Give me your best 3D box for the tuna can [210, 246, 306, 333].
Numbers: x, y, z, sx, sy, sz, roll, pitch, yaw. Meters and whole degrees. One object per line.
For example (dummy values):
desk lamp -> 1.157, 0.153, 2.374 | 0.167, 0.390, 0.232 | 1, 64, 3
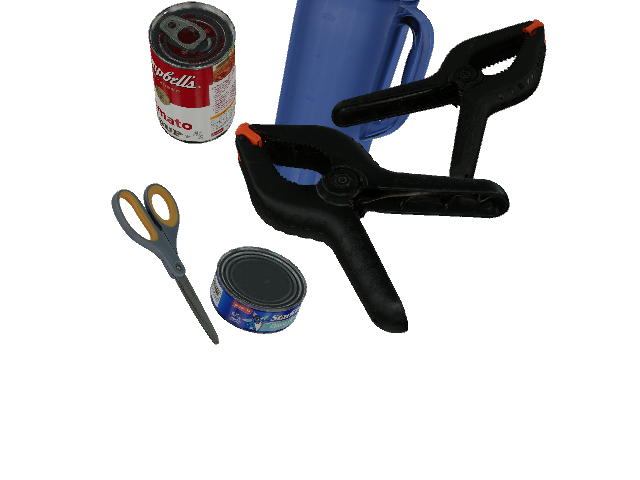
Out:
tuna can -> -0.058, 0.046, 0.987 | 0.086, 0.034, 0.086 | 14, 36, -11

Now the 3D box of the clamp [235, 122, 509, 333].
clamp -> 0.013, -0.016, 0.634 | 0.172, 0.039, 0.120 | 21, 50, 20

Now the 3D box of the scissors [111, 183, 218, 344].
scissors -> -0.160, 0.016, 1.216 | 0.016, 0.201, 0.096 | -28, 17, 37

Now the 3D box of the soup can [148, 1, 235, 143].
soup can -> -0.103, -0.135, 0.872 | 0.068, 0.068, 0.102 | 0, -31, -5

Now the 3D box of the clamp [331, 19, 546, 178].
clamp -> 0.136, -0.129, 0.960 | 0.209, 0.036, 0.165 | -33, 47, -16

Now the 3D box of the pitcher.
pitcher -> 0.025, -0.171, 1.192 | 0.145, 0.243, 0.149 | 10, 22, -11
